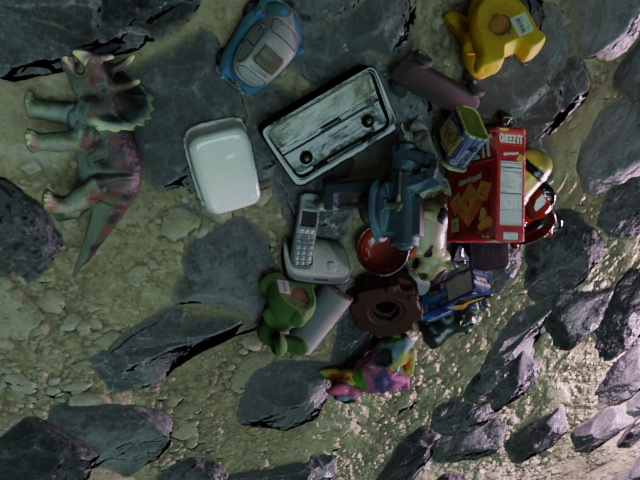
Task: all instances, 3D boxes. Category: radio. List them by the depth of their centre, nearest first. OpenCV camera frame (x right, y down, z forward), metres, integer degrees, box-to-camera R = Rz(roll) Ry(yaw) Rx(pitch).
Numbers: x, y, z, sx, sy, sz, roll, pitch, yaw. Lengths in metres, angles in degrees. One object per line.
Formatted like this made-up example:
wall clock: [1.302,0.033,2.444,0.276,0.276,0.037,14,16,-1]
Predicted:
radio: [0.016,-0.204,0.970,0.230,0.073,0.131,-30,114,0]

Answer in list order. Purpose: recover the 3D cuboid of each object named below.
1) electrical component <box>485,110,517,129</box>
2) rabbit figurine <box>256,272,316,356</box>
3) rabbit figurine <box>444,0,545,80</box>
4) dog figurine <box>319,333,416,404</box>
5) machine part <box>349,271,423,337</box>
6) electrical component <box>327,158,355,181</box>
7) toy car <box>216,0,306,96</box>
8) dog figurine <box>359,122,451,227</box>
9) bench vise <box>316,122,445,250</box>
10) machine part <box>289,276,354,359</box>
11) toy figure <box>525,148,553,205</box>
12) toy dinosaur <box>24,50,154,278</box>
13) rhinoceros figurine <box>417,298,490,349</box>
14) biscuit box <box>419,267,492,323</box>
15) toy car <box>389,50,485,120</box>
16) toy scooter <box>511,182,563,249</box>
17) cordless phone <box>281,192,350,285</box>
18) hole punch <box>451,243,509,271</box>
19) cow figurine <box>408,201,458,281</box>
electrical component: [0.375,-0.219,1.131,0.078,0.045,0.102,-5,124,15]
rabbit figurine: [-0.074,0.175,1.151,0.121,0.159,0.170,3,135,-34]
rabbit figurine: [0.290,-0.353,0.960,0.122,0.173,0.162,-33,82,0]
dog figurine: [0.113,0.317,1.323,0.219,0.109,0.191,-5,122,-15]
machine part: [0.150,0.150,1.232,0.179,0.056,0.179,1,130,1]
electrical component: [0.032,-0.148,1.054,0.063,0.021,0.094,11,116,-26]
toy car: [-0.092,-0.305,0.862,0.109,0.103,0.161,36,101,-33]
dog figurine: [0.149,-0.126,1.078,0.191,0.121,0.172,-19,87,16]
bench vise: [0.104,-0.092,1.000,0.241,0.129,0.223,-2,93,25]
machine part: [-0.003,0.173,1.205,0.079,0.079,0.243,29,107,-32]
toy figure: [0.434,-0.116,1.179,0.180,0.089,0.082,-60,154,7]
toy dinosaur: [-0.355,-0.124,0.871,0.192,0.131,0.404,-9,129,-15]
rhinoceros figurine: [0.330,0.192,1.324,0.190,0.112,0.073,-41,124,16]
biscuit box: [0.300,0.132,1.249,0.063,0.059,0.202,15,147,-29]
toy car: [0.220,-0.289,1.017,0.202,0.053,0.089,17,137,-27]
toy scooter: [0.494,-0.049,1.261,0.135,0.075,0.183,-37,131,4]
cordless phone: [-0.001,-0.003,1.104,0.146,0.089,0.184,6,102,-23]
hole punch: [0.372,0.011,1.255,0.142,0.092,0.115,-2,93,-17]
cow figurine: [0.246,0.004,1.196,0.127,0.086,0.194,-5,119,-13]
